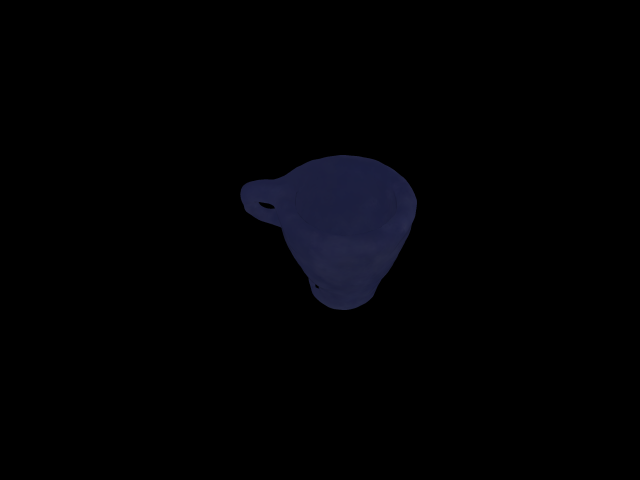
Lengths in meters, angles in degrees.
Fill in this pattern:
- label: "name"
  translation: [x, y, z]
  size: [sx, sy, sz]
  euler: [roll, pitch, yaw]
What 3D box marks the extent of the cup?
- label: "cup"
  translation: [0.004, 0.001, 0.400]
  size: [0.117, 0.095, 0.092]
  euler: [9, 46, 9]
